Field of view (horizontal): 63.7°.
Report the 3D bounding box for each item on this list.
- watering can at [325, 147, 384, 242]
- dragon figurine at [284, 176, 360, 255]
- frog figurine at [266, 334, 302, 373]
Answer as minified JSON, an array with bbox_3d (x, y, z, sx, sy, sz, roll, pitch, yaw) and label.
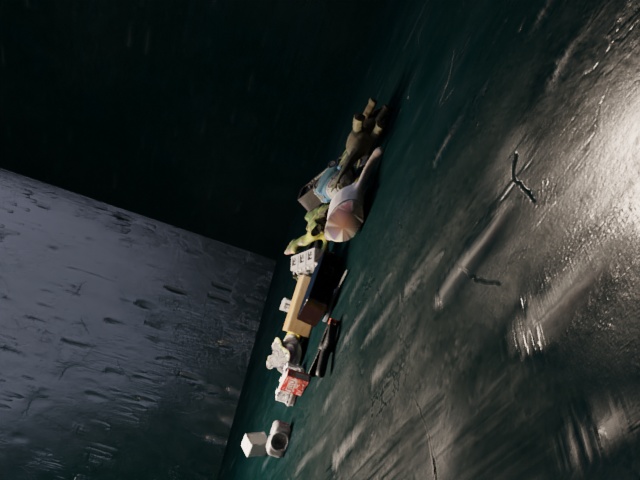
[{"bbox_3d":[0.103,-0.129,1.643,0.104,0.342,0.228,28,23,-9],"label":"watering can"},{"bbox_3d":[0.006,-0.098,1.941,0.121,0.410,0.246,35,2,-30],"label":"dragon figurine"},{"bbox_3d":[-0.101,0.403,1.847,0.122,0.138,0.159,-1,-3,32],"label":"frog figurine"}]
